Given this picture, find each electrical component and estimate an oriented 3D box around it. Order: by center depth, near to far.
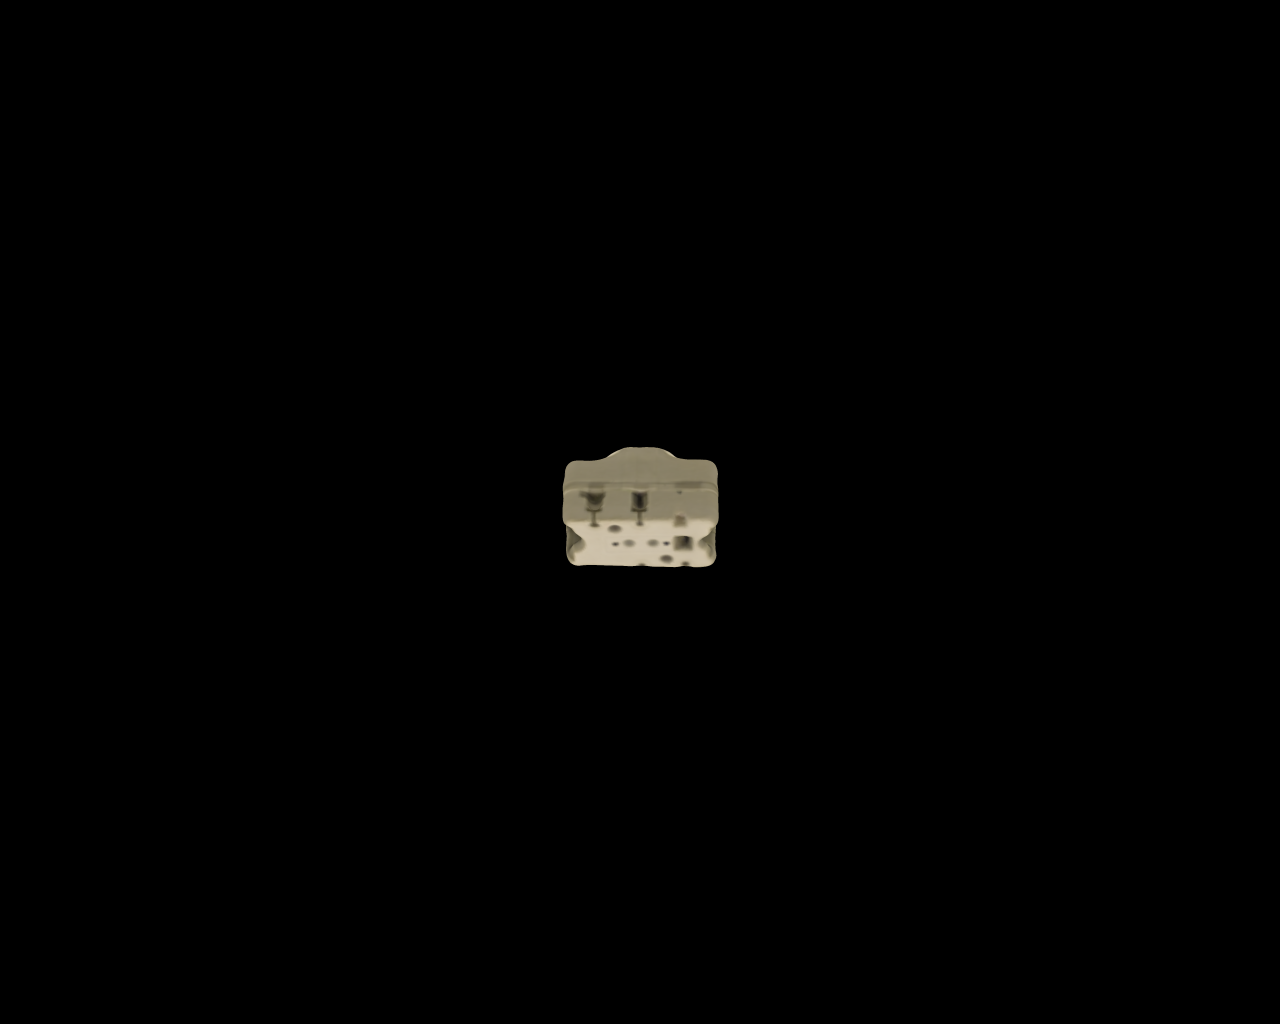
[{"bbox_3d":[0.001,-0.003,0.650,0.089,0.056,0.050,0,-39,0],"label":"electrical component"}]
